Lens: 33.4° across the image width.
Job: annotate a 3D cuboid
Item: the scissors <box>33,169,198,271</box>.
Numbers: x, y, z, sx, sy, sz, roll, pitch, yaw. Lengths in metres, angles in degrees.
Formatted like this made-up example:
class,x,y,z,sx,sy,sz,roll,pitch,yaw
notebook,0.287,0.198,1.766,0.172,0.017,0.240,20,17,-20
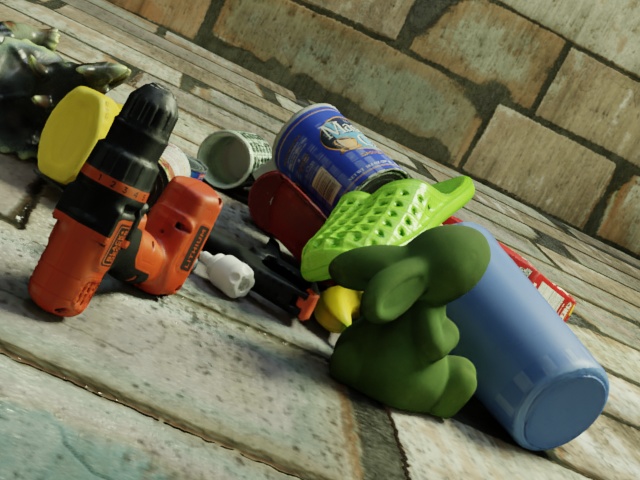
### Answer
class,x,y,z,sx,sy,sz,roll,pitch,yaw
scissors,-0.195,-0.017,1.049,0.202,0.016,0.096,36,13,37

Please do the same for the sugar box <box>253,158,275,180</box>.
class,x,y,z,sx,sy,sz,roll,pitch,yaw
sugar box,-0.030,-0.069,1.493,0.093,0.048,0.176,57,18,5

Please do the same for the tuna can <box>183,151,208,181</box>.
class,x,y,z,sx,sy,sz,roll,pitch,yaw
tuna can,-0.187,-0.093,1.347,0.086,0.034,0.086,26,12,-6

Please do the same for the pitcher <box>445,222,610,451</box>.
class,x,y,z,sx,sy,sz,roll,pitch,yaw
pitcher,0.186,0.104,1.094,0.149,0.145,0.243,13,26,-34

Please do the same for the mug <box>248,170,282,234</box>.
class,x,y,z,sx,sy,sz,roll,pitch,yaw
mug,-0.029,-0.046,1.354,0.117,0.093,0.081,22,15,19

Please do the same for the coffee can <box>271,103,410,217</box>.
class,x,y,z,sx,sy,sz,roll,pitch,yaw
coffee can,0.024,-0.080,1.249,0.102,0.103,0.140,12,28,-51

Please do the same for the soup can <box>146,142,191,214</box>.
class,x,y,z,sx,sy,sz,roll,pitch,yaw
soup can,-0.172,-0.062,1.070,0.068,0.068,0.102,27,13,-1

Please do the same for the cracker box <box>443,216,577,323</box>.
class,x,y,z,sx,sy,sz,roll,pitch,yaw
cracker box,0.263,0.053,1.534,0.164,0.072,0.213,35,3,31

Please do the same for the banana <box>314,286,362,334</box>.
class,x,y,z,sx,sy,sz,roll,pitch,yaw
banana,0.036,0.075,1.123,0.070,0.037,0.197,47,17,10

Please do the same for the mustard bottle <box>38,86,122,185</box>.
class,x,y,z,sx,sy,sz,roll,pitch,yaw
mustard bottle,-0.226,-0.098,1.119,0.058,0.096,0.191,24,2,10

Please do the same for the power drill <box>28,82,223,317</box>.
class,x,y,z,sx,sy,sz,roll,pitch,yaw
power drill,-0.140,-0.025,0.842,0.057,0.184,0.187,30,3,16

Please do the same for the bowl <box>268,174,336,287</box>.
class,x,y,z,sx,sy,sz,roll,pitch,yaw
bowl,-0.008,0.001,1.209,0.162,0.055,0.162,46,-2,1

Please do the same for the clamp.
class,x,y,z,sx,sy,sz,roll,pitch,yaw
clamp,-0.073,0.023,1.095,0.164,0.036,0.210,19,11,-33
